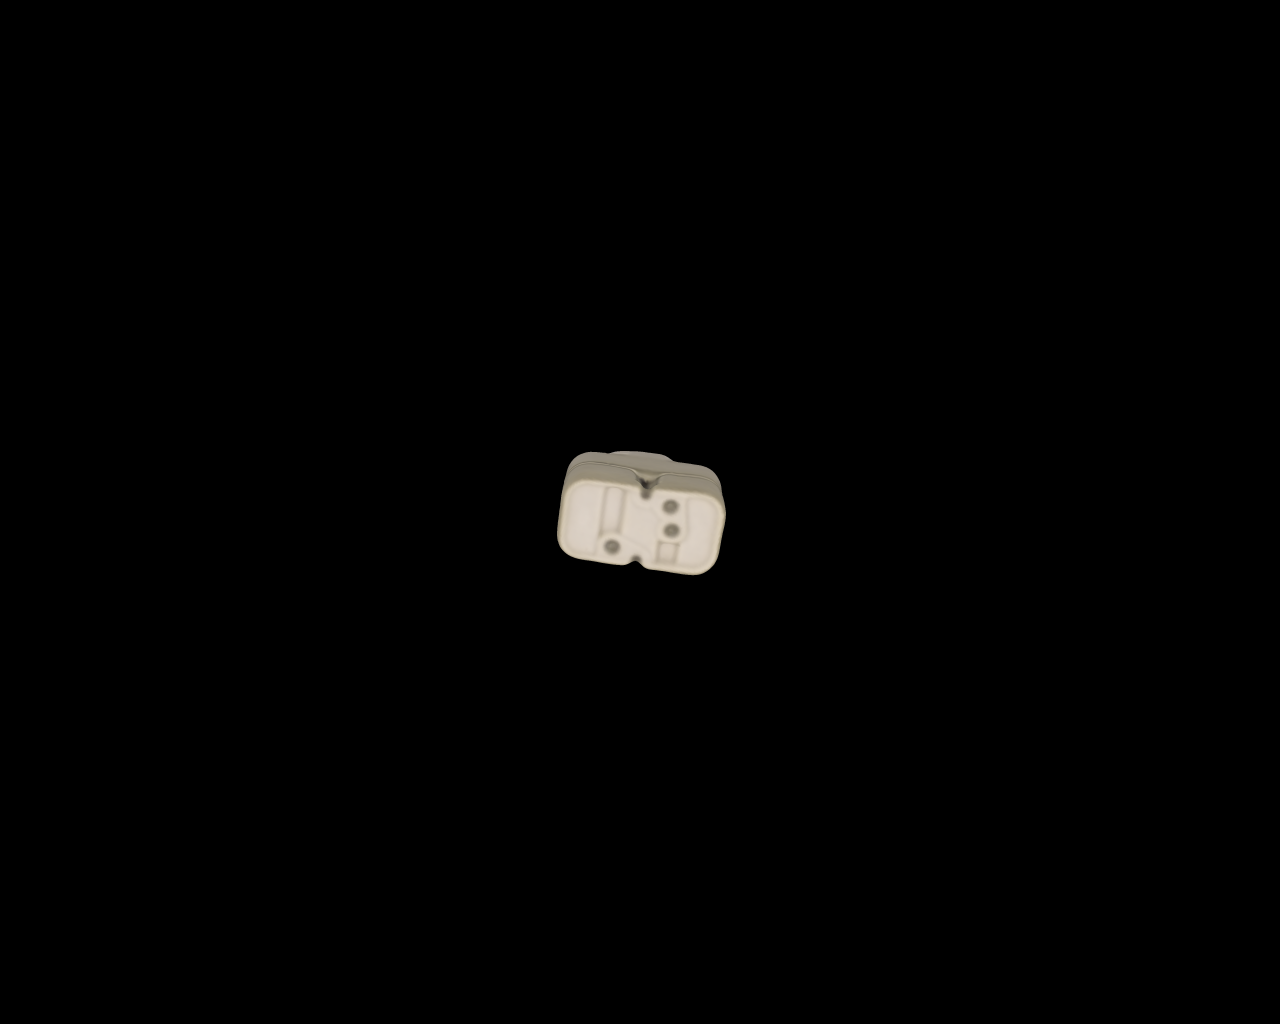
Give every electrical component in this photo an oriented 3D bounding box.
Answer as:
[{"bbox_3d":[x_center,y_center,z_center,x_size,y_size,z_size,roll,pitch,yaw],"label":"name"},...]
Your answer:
[{"bbox_3d":[0.001,-0.003,0.650,0.095,0.053,0.059,8,24,-3],"label":"electrical component"}]
